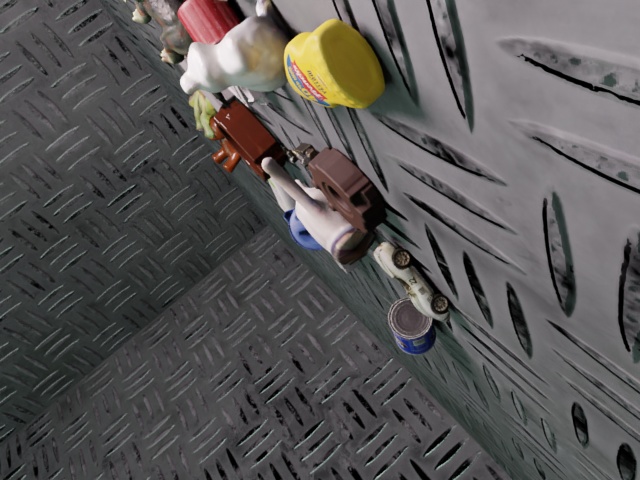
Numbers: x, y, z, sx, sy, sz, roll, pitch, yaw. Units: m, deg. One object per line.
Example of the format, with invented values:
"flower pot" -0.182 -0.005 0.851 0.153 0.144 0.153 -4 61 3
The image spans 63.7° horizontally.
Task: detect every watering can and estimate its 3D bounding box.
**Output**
"watering can" 0.003 -0.056 1.116 0.227 0.103 0.344 47 -172 24

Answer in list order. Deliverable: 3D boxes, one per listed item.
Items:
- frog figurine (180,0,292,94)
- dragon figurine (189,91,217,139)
"frog figurine" -0.115 -0.246 0.723 0.122 0.160 0.138 50 173 -13
"dragon figurine" -0.356 -0.455 1.553 0.416 0.123 0.237 41 151 43
